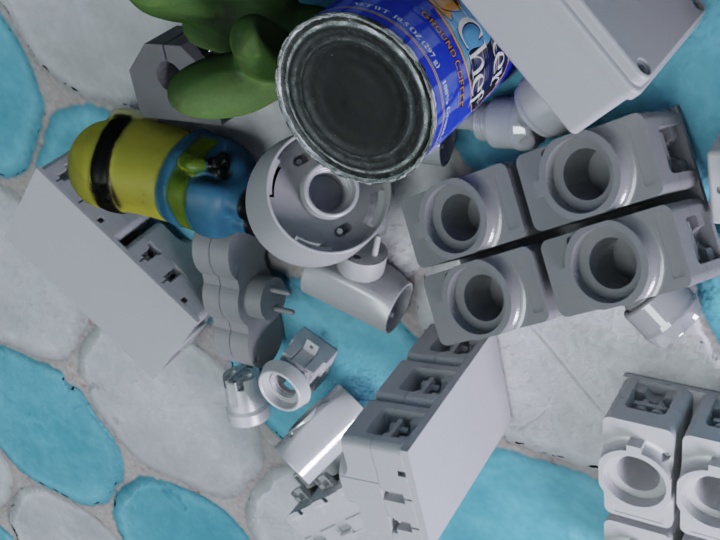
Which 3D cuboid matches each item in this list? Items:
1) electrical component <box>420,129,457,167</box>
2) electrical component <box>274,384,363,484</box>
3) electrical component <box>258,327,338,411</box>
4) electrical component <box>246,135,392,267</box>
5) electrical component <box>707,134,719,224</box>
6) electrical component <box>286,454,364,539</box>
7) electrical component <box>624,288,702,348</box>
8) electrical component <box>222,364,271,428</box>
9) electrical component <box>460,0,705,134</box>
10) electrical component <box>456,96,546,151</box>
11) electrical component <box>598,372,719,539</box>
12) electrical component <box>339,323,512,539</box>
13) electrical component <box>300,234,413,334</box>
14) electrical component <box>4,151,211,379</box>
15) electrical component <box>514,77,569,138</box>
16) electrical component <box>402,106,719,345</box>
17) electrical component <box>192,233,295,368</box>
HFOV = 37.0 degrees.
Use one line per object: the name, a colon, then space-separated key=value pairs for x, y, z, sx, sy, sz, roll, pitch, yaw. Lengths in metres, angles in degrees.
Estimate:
electrical component: x=0.021 y=-0.097 z=0.728 sx=0.081 sy=0.043 sz=0.043 roll=10 pitch=126 yaw=17
electrical component: x=-0.033 y=0.140 z=0.928 sx=0.044 sy=0.077 sz=0.079 roll=46 pitch=172 yaw=-1
electrical component: x=-0.054 y=0.087 z=0.912 sx=0.048 sy=0.055 sz=0.066 roll=35 pitch=134 yaw=9
electrical component: x=-0.028 y=-0.053 z=0.769 sx=0.099 sy=0.099 sz=0.064 roll=51 pitch=166 yaw=-6
electrical component: x=0.237 y=-0.043 z=0.602 sx=0.083 sy=0.075 sz=0.047 roll=6 pitch=123 yaw=32
electrical component: x=-0.008 y=0.201 z=0.956 sx=0.078 sy=0.063 sz=0.121 roll=48 pitch=135 yaw=-5
electrical component: x=0.189 y=0.016 z=0.702 sx=0.062 sy=0.043 sz=0.043 roll=46 pitch=135 yaw=0
electrical component: x=-0.104 y=0.114 z=0.979 sx=0.040 sy=0.040 sz=0.046 roll=7 pitch=118 yaw=31
electrical component: x=0.121 y=-0.148 z=0.586 sx=0.108 sy=0.108 sz=0.056 roll=49 pitch=137 yaw=-5
electrical component: x=0.089 y=-0.096 z=0.697 sx=0.061 sy=0.035 sz=0.035 roll=8 pitch=125 yaw=34
electrical component: x=0.233 y=0.176 z=0.773 sx=0.105 sy=0.060 sz=0.186 roll=10 pitch=126 yaw=29
electrical component: x=0.050 y=0.117 z=0.794 sx=0.062 sy=0.150 sz=0.089 roll=5 pitch=123 yaw=31
electrical component: x=0.000 y=0.000 z=0.821 sx=0.077 sy=0.043 sz=0.079 roll=26 pitch=132 yaw=17
electrical component: x=-0.213 y=-0.008 z=0.950 sx=0.186 sy=0.060 sz=0.105 roll=44 pitch=135 yaw=0
electrical component: x=0.127 y=-0.111 z=0.652 sx=0.045 sy=0.045 sz=0.055 roll=49 pitch=135 yaw=-5
electrical component: x=0.121 y=-0.022 z=0.684 sx=0.186 sy=0.060 sz=0.105 roll=-18 pitch=86 yaw=42
electrical component: x=-0.086 y=0.021 z=0.889 sx=0.074 sy=0.052 sz=0.138 roll=11 pitch=126 yaw=29
